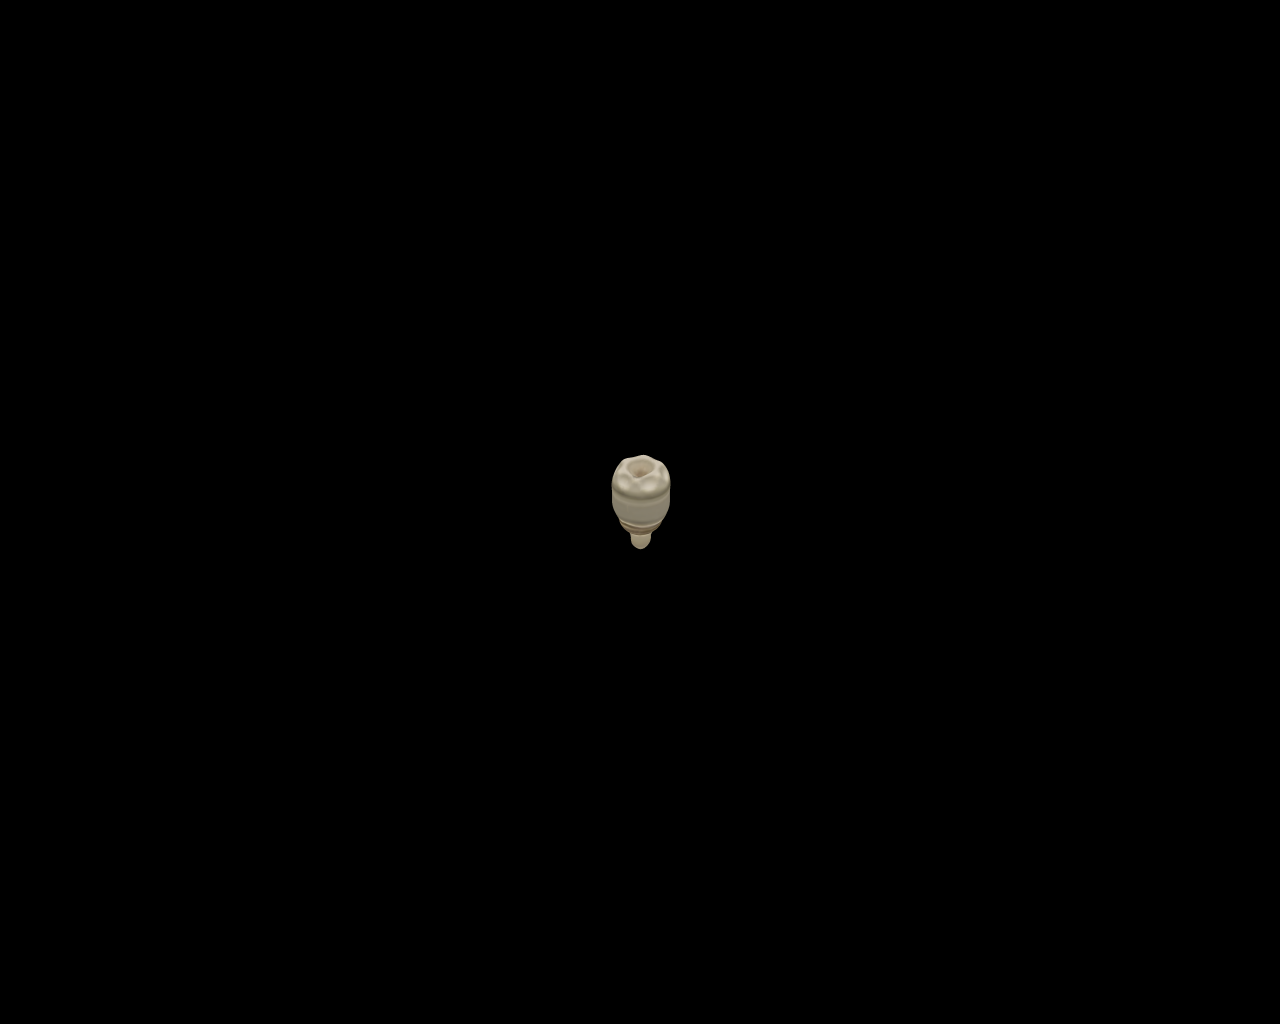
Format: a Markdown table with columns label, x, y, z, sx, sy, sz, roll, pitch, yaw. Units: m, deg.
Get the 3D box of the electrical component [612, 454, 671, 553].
| label | x | y | z | sx | sy | sz | roll | pitch | yaw |
| --- | --- | --- | --- | --- | --- | --- | --- | --- | --- |
| electrical component | 0.001 | -0.003 | 0.650 | 0.035 | 0.061 | 0.035 | 0 | 36 | 0 |
